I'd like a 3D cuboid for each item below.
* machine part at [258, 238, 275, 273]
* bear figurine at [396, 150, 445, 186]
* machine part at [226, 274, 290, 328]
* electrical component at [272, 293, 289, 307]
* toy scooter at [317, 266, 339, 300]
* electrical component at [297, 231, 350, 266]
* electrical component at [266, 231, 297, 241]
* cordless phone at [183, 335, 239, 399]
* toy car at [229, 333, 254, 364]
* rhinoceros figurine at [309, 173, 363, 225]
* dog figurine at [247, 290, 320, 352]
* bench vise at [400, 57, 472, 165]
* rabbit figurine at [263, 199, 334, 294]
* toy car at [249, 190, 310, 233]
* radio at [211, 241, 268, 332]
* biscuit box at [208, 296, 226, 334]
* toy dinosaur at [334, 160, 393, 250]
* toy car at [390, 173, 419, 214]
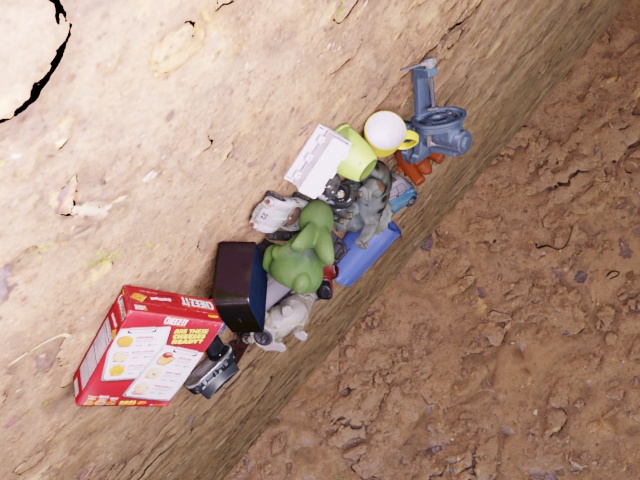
[{"bbox_3d":[-0.126,0.050,1.190,0.084,0.039,0.138,-33,159,-29],"label":"machine part"},{"bbox_3d":[0.282,-0.214,1.515,0.120,0.132,0.195,-48,159,8],"label":"bear figurine"},{"bbox_3d":[-0.135,0.125,1.264,0.243,0.079,0.079,-40,162,-32],"label":"machine part"},{"bbox_3d":[-0.110,0.153,1.459,0.078,0.045,0.102,-57,170,-25],"label":"electrical component"},{"bbox_3d":[0.012,0.059,1.415,0.135,0.075,0.183,-45,127,-74],"label":"toy scooter"},{"bbox_3d":[-0.002,-0.004,1.216,0.058,0.115,0.134,-46,-168,-6],"label":"electrical component"},{"bbox_3d":[-0.079,-0.008,1.137,0.094,0.063,0.021,-2,95,-83],"label":"electrical component"},{"bbox_3d":[-0.280,0.293,1.301,0.146,0.089,0.184,-42,151,-21],"label":"cordless phone"},{"bbox_3d":[-0.213,0.277,1.431,0.202,0.053,0.089,-58,-166,33],"label":"toy car"},{"bbox_3d":[0.030,-0.094,1.162,0.073,0.112,0.190,-64,178,-9],"label":"rhinoceros figurine"},{"bbox_3d":[-0.092,0.187,1.376,0.172,0.121,0.190,-13,-162,15],"label":"dog figurine"},{"bbox_3d":[0.236,-0.286,1.196,0.129,0.224,0.240,-25,123,-20],"label":"bench vise"},{"bbox_3d":[-0.030,0.005,1.007,0.159,0.121,0.170,-122,-129,-78],"label":"rabbit figurine"},{"bbox_3d":[-0.071,-0.053,1.059,0.073,0.056,0.201,-54,164,17],"label":"toy car"},{"bbox_3d":[-0.151,0.096,1.053,0.229,0.073,0.131,90,2,-68],"label":"radio"},{"bbox_3d":[-0.269,0.186,1.072,0.202,0.063,0.059,-30,156,-49],"label":"biscuit box"},{"bbox_3d":[0.124,-0.120,1.341,0.192,0.131,0.404,-53,165,-34],"label":"toy dinosaur"},{"bbox_3d":[0.201,-0.139,1.541,0.162,0.109,0.102,-30,134,-22],"label":"toy car"}]
